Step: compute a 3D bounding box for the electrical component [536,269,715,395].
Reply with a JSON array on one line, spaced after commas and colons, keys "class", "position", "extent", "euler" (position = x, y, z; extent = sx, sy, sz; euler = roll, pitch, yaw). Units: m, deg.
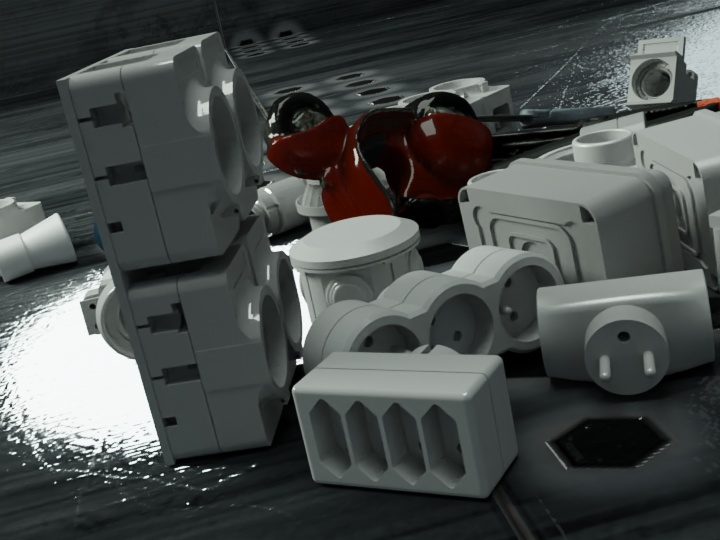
[{"class": "electrical component", "position": [0.122, 0.032, 0.492], "extent": [0.077, 0.043, 0.079], "euler": [-7, 19, 15]}]

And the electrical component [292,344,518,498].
[{"class": "electrical component", "position": [0.028, 0.057, 0.469], "extent": [0.083, 0.047, 0.076], "euler": [-1, 20, 30]}]

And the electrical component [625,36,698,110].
[{"class": "electrical component", "position": [0.266, -0.159, 0.943], "extent": [0.042, 0.081, 0.064], "euler": [3, -6, 37]}]

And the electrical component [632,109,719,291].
[{"class": "electrical component", "position": [0.206, -0.043, 0.614], "extent": [0.057, 0.078, 0.113], "euler": [-15, 18, -1]}]

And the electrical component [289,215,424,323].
[{"class": "electrical component", "position": [0.000, 0.000, 0.657], "extent": [0.080, 0.051, 0.080], "euler": [-11, 18, 3]}]

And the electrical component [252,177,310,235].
[{"class": "electrical component", "position": [-0.073, -0.048, 0.870], "extent": [0.078, 0.040, 0.040], "euler": [-24, 21, -33]}]

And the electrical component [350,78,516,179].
[{"class": "electrical component", "position": [0.067, -0.130, 0.997], "extent": [0.089, 0.061, 0.150], "euler": [4, 23, 40]}]

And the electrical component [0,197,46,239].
[{"class": "electrical component", "position": [-0.323, -0.028, 0.945], "extent": [0.050, 0.055, 0.089], "euler": [1, 22, 35]}]

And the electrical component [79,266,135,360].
[{"class": "electrical component", "position": [-0.132, 0.023, 0.662], "extent": [0.078, 0.058, 0.057], "euler": [-13, 14, -6]}]

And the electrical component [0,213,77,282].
[{"class": "electrical component", "position": [-0.278, -0.016, 0.908], "extent": [0.065, 0.044, 0.044], "euler": [-23, 20, -17]}]

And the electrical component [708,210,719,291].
[{"class": "electrical component", "position": [0.249, -0.002, 0.481], "extent": [0.089, 0.061, 0.150], "euler": [-23, 21, -31]}]

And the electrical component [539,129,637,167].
[{"class": "electrical component", "position": [0.166, -0.060, 0.719], "extent": [0.108, 0.060, 0.108], "euler": [-11, 18, 3]}]

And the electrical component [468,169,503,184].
[{"class": "electrical component", "position": [0.096, -0.041, 0.730], "extent": [0.040, 0.046, 0.040], "euler": [-11, 18, 3]}]

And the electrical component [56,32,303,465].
[{"class": "electrical component", "position": [-0.078, -0.015, 0.530], "extent": [0.060, 0.186, 0.105], "euler": [-9, 18, 8]}]

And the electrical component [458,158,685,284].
[{"class": "electrical component", "position": [0.115, -0.016, 0.588], "extent": [0.057, 0.078, 0.113], "euler": [-25, 21, -27]}]

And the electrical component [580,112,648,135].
[{"class": "electrical component", "position": [0.190, -0.085, 0.792], "extent": [0.047, 0.055, 0.055], "euler": [-10, 17, 18]}]

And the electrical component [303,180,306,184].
[{"class": "electrical component", "position": [-0.032, -0.082, 0.954], "extent": [0.046, 0.040, 0.040], "euler": [-10, 17, -9]}]

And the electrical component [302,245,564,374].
[{"class": "electrical component", "position": [0.031, 0.026, 0.553], "extent": [0.138, 0.052, 0.074], "euler": [-21, 17, -27]}]
